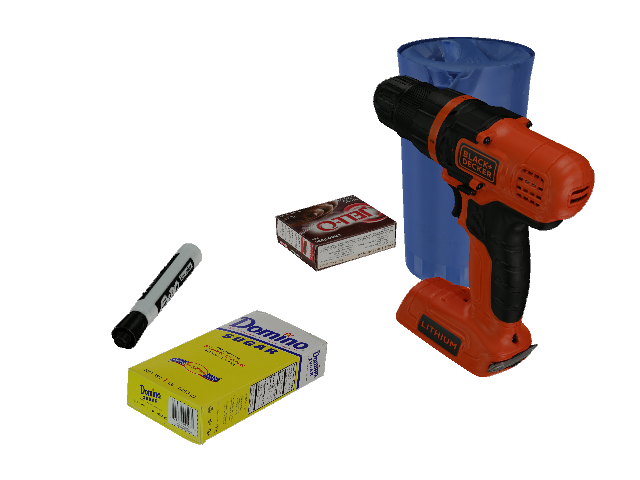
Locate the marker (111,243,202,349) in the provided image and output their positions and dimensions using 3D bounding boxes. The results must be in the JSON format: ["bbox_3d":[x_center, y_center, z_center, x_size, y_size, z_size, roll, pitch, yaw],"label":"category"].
[{"bbox_3d":[-0.117,0.039,0.770,0.020,0.020,0.121,0,29,21],"label":"marker"}]

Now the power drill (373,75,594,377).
[{"bbox_3d":[0.099,-0.011,0.760,0.057,0.188,0.185,-22,40,-32],"label":"power drill"}]

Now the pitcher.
[{"bbox_3d":[0.147,-0.084,1.094,0.149,0.243,0.145,-9,25,-20],"label":"pitcher"}]

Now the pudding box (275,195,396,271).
[{"bbox_3d":[0.018,-0.010,1.232,0.113,0.039,0.090,-19,31,-27],"label":"pudding box"}]

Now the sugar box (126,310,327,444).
[{"bbox_3d":[-0.083,0.121,0.987,0.093,0.048,0.175,22,30,32],"label":"sugar box"}]
